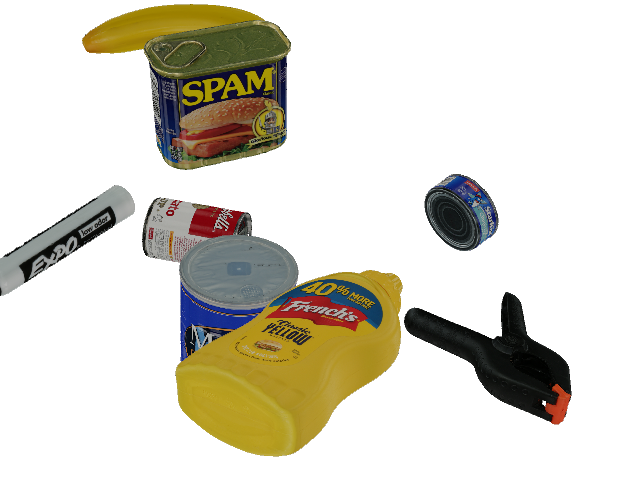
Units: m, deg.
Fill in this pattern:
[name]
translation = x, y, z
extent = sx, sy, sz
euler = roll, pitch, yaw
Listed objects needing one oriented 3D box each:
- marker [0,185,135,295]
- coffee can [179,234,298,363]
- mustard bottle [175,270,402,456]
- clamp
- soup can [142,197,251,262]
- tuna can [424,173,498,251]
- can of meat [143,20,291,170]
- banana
[marker]
translation = -0.147, 0.006, 0.560
extent = 0.020, 0.020, 0.120
euler = 0, 29, 45
[coffee can]
translation = -0.075, 0.081, 0.957
extent = 0.103, 0.140, 0.103
euler = 3, 34, -2
[mustard bottle]
translation = -0.001, 0.068, 0.717
extent = 0.096, 0.058, 0.191
euler = 15, 31, 33
[clamp]
translation = 0.167, 0.096, 0.933
extent = 0.120, 0.039, 0.172
euler = -19, 39, -29
[soup can]
translation = -0.132, -0.005, 1.145
extent = 0.102, 0.068, 0.068
euler = 11, 2, 10
[tuna can]
translation = 0.160, -0.031, 1.223
extent = 0.033, 0.086, 0.086
euler = -34, 18, -28
[can of meat]
translation = -0.073, -0.106, 0.781
extent = 0.102, 0.084, 0.057
euler = -13, 41, -18
[banana]
translation = -0.116, -0.185, 0.957
extent = 0.198, 0.037, 0.069
euler = 11, 46, 17
